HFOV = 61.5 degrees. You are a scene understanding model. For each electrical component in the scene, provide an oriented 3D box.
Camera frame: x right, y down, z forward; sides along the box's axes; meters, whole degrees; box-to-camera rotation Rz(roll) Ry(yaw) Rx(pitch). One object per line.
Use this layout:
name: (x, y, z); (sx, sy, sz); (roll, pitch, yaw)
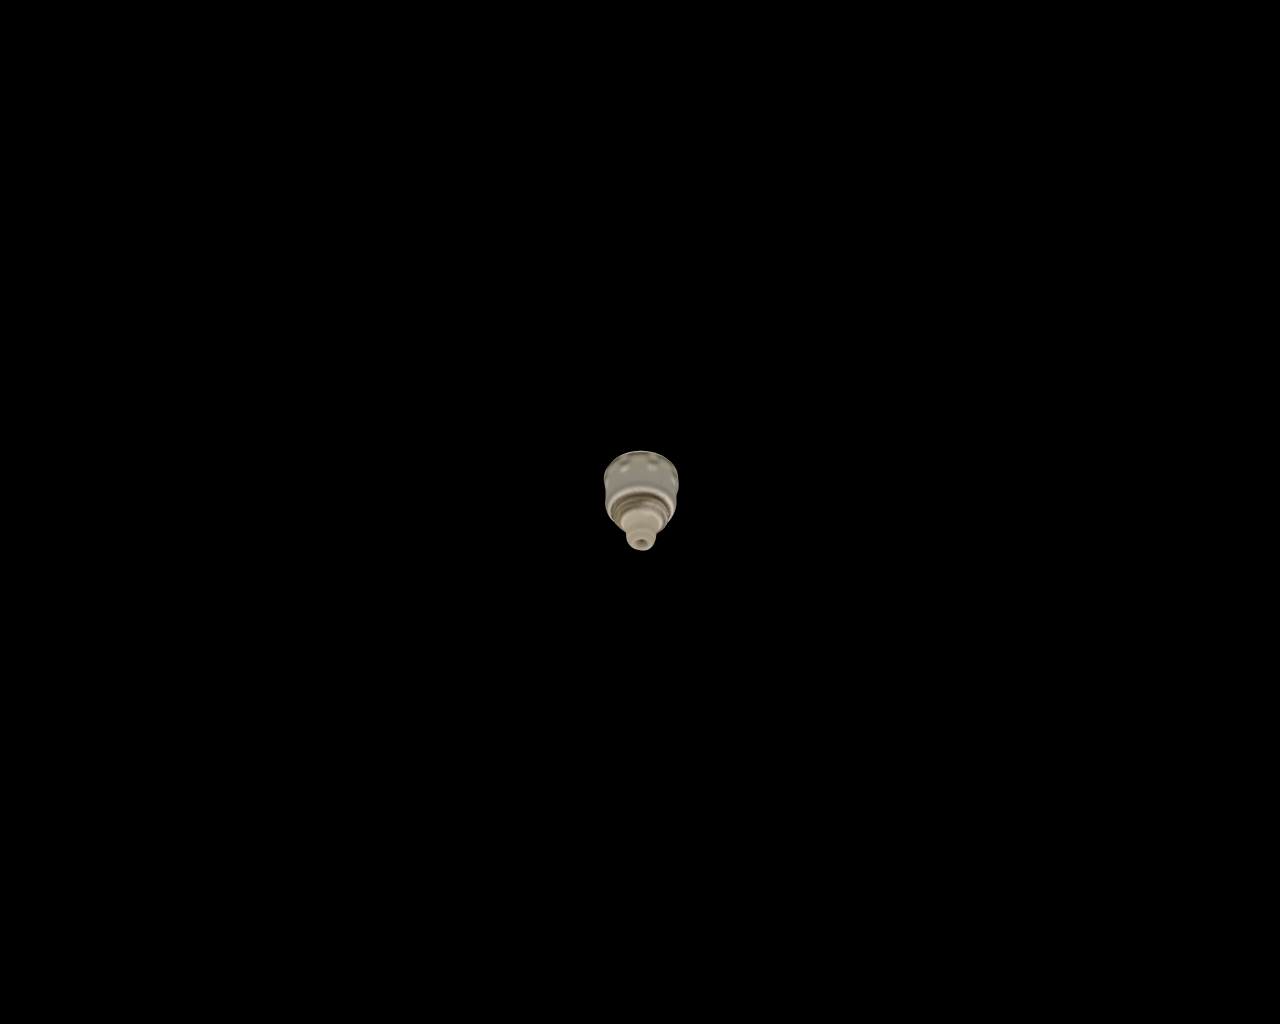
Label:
electrical component: (0.001, -0.003, 0.650); (0.048, 0.062, 0.048); (0, -43, 0)
